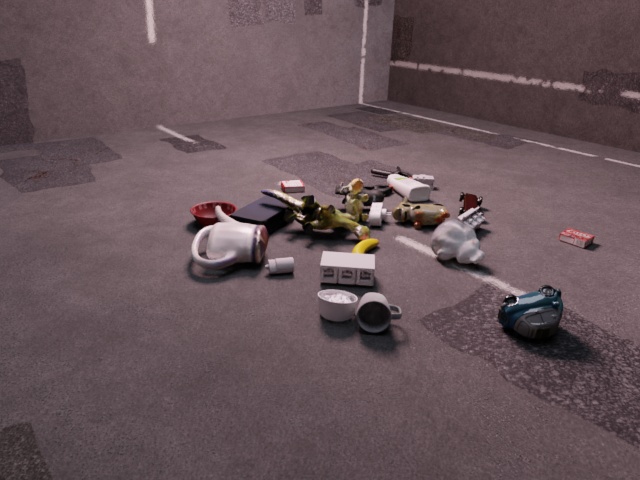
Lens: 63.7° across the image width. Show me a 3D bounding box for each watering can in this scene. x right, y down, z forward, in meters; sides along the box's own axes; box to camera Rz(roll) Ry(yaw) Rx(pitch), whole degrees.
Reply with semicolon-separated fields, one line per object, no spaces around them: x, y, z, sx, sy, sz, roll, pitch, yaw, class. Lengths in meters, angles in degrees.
-0.267;-0.017;1.586;0.224;0.102;0.355;3;32;1;watering can

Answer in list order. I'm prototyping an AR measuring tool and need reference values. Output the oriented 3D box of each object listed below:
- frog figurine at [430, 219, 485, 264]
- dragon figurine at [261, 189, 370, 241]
0.419;0.016;1.575;0.137;0.120;0.163;-33;37;2;frog figurine
0.005;-0.089;1.772;0.415;0.121;0.242;32;13;35;dragon figurine
